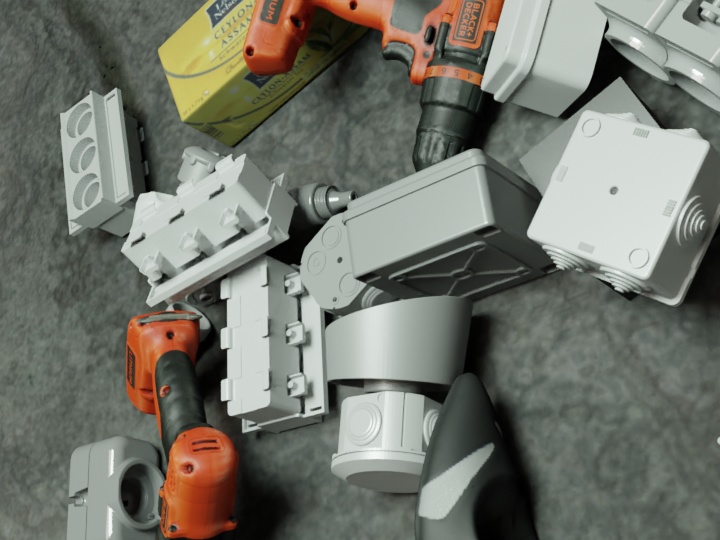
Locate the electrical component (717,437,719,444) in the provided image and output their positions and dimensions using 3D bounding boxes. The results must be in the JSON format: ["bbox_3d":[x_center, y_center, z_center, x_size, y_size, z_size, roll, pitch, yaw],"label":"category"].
[{"bbox_3d":[0.234,0.081,0.586,0.079,0.043,0.077,-39,54,20],"label":"electrical component"}]

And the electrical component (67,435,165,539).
[{"bbox_3d":[-0.196,0.185,0.869,0.059,0.054,0.095,-19,62,31],"label":"electrical component"}]

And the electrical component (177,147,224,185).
[{"bbox_3d":[-0.138,-0.073,0.932,0.048,0.048,0.062,31,101,41],"label":"electrical component"}]

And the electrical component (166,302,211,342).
[{"bbox_3d":[-0.152,0.056,0.896,0.046,0.040,0.040,-54,50,14],"label":"electrical component"}]

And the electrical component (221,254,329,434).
[{"bbox_3d":[-0.067,0.055,0.814,0.079,0.063,0.121,-18,63,31],"label":"electrical component"}]

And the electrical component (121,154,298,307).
[{"bbox_3d":[-0.117,-0.032,0.817,0.121,0.063,0.078,-28,30,26],"label":"electrical component"}]

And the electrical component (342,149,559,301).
[{"bbox_3d":[0.063,-0.022,0.714,0.109,0.109,0.056,-22,64,30],"label":"electrical component"}]

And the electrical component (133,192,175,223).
[{"bbox_3d":[-0.180,-0.035,0.948,0.043,0.043,0.062,-2,73,37],"label":"electrical component"}]

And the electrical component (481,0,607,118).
[{"bbox_3d":[0.129,-0.170,0.728,0.057,0.078,0.113,17,79,-4],"label":"electrical component"}]

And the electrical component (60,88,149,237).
[{"bbox_3d":[-0.236,-0.096,1.002,0.079,0.063,0.121,-29,57,26],"label":"electrical component"}]

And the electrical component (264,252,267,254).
[{"bbox_3d":[-0.090,-0.046,0.877,0.079,0.044,0.077,-26,58,46],"label":"electrical component"}]

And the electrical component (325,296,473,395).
[{"bbox_3d":[0.025,0.052,0.724,0.099,0.099,0.064,-5,77,36],"label":"electrical component"}]

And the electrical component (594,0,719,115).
[{"bbox_3d":[0.223,-0.131,0.645,0.061,0.089,0.150,-54,50,8],"label":"electrical component"}]

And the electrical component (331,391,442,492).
[{"bbox_3d":[0.022,0.115,0.712,0.080,0.080,0.051,-13,61,34],"label":"electrical component"}]

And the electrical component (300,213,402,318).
[{"bbox_3d":[0.000,0.000,0.792,0.080,0.051,0.080,-15,65,33],"label":"electrical component"}]

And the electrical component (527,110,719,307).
[{"bbox_3d":[0.155,-0.038,0.619,0.100,0.048,0.099,24,89,40],"label":"electrical component"}]

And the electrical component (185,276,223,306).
[{"bbox_3d":[-0.137,-0.003,0.906,0.044,0.044,0.065,-33,61,23],"label":"electrical component"}]

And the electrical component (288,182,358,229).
[{"bbox_3d":[-0.030,-0.052,0.846,0.061,0.035,0.035,-7,69,33],"label":"electrical component"}]
